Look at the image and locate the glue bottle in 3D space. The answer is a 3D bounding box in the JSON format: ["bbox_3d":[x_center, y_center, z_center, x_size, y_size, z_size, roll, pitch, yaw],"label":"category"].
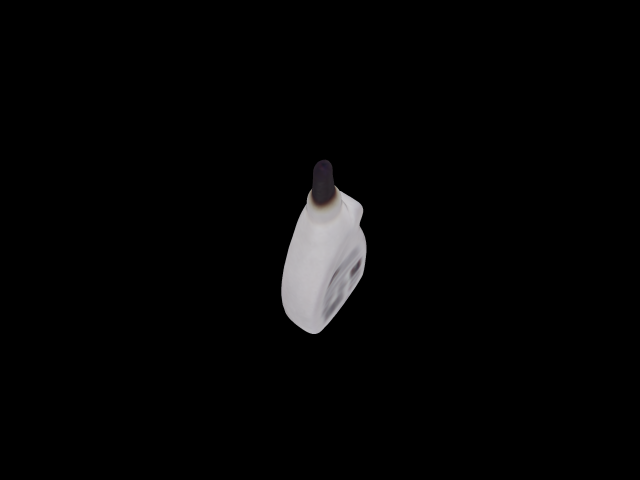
[{"bbox_3d":[0.004,0.001,0.400,0.037,0.173,0.078,32,64,18],"label":"glue bottle"}]
